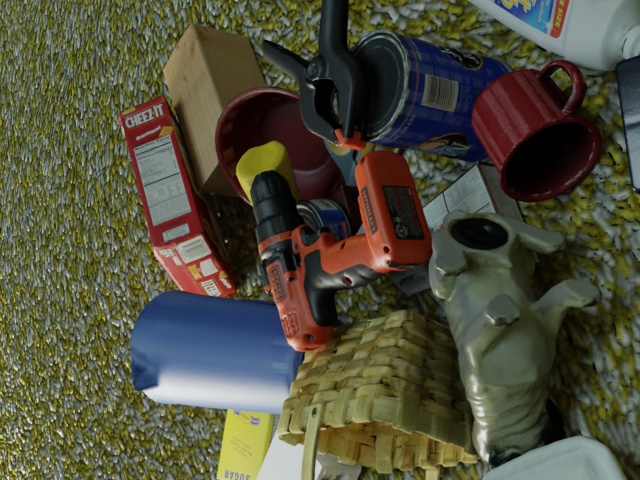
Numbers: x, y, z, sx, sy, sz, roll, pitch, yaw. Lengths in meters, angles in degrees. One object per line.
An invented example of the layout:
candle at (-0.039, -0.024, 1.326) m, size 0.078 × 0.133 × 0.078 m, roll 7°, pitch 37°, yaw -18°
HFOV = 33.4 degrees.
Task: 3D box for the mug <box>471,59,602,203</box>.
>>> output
mug at (0.186, -0.101, 0.911) m, size 0.117 × 0.093 × 0.081 m, roll -64°, pitch 34°, yaw 37°

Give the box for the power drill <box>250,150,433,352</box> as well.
power drill at (0.011, -0.009, 0.982) m, size 0.188 × 0.057 × 0.184 m, roll -34°, pitch 67°, yaw 46°

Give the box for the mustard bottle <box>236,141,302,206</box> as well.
mustard bottle at (-0.032, -0.006, 1.166) m, size 0.096 × 0.058 × 0.191 m, roll -96°, pitch -14°, yaw -65°

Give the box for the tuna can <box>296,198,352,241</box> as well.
tuna can at (-0.007, 0.001, 1.072) m, size 0.086 × 0.033 × 0.086 m, roll 5°, pitch 97°, yaw 51°

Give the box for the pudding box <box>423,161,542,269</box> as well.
pudding box at (0.147, -0.003, 0.993) m, size 0.090 × 0.039 × 0.113 m, roll -41°, pitch 56°, yaw 40°

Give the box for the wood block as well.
wood block at (-0.119, -0.161, 1.337) m, size 0.090 × 0.090 × 0.206 m, roll -50°, pitch 48°, yaw 38°

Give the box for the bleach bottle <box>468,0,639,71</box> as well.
bleach bottle at (0.204, -0.223, 0.931) m, size 0.251 × 0.067 × 0.103 m, roll 46°, pitch 121°, yaw 44°

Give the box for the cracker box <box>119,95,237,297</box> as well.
cracker box at (-0.179, -0.047, 1.343) m, size 0.164 × 0.072 × 0.214 m, roll 68°, pitch -178°, yaw -60°

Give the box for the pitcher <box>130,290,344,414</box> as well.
pitcher at (-0.078, 0.122, 1.180) m, size 0.243 × 0.144 × 0.149 m, roll 2°, pitch 70°, yaw 40°

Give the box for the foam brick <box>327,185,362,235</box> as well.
foam brick at (0.044, -0.019, 1.103) m, size 0.051 × 0.078 × 0.053 m, roll -43°, pitch 52°, yaw 45°

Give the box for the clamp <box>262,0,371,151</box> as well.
clamp at (-0.002, -0.151, 0.978) m, size 0.120 × 0.039 × 0.171 m, roll -35°, pitch 57°, yaw 48°

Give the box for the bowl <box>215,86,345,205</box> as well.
bowl at (-0.035, -0.106, 1.204) m, size 0.162 × 0.055 × 0.162 m, roll 12°, pitch 123°, yaw 19°

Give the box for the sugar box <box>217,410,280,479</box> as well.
sugar box at (-0.077, 0.253, 1.253) m, size 0.093 × 0.048 × 0.176 m, roll 16°, pitch 96°, yaw 53°

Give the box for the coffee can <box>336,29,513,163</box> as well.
coffee can at (0.101, -0.131, 0.988) m, size 0.103 × 0.140 × 0.103 m, roll -12°, pitch 75°, yaw 53°

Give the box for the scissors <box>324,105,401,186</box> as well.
scissors at (0.022, -0.061, 1.150) m, size 0.096 × 0.016 × 0.202 m, roll 32°, pitch 117°, yaw 3°
